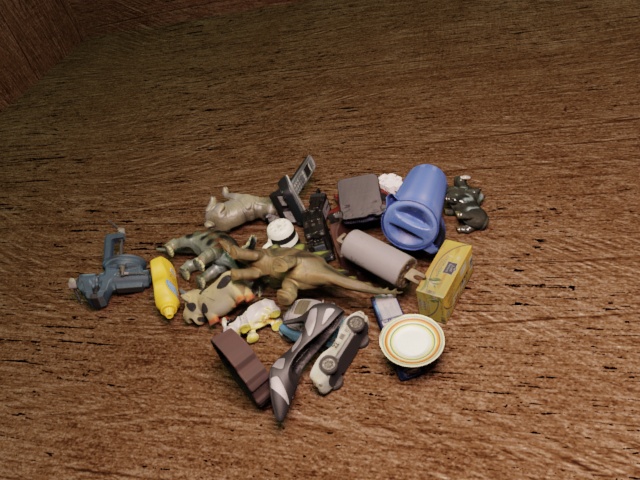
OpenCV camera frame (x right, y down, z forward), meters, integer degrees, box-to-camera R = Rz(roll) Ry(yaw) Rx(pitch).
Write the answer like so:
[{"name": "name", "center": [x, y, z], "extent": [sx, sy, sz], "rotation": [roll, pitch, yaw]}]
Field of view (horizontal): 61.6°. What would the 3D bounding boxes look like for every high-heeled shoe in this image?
[{"name": "high-heeled shoe", "center": [-0.020, 0.246, 1.106], "extent": [0.145, 0.086, 0.249], "rotation": [-8, 57, 18]}]

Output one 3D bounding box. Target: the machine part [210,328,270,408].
[{"name": "machine part", "center": [-0.162, 0.269, 1.145], "extent": [0.056, 0.179, 0.180], "rotation": [-36, 45, -20]}]

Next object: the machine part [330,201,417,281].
[{"name": "machine part", "center": [0.135, -0.003, 1.391], "extent": [0.201, 0.087, 0.202], "rotation": [-17, 43, 1]}]

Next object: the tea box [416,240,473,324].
[{"name": "tea box", "center": [0.287, 0.093, 1.225], "extent": [0.068, 0.098, 0.169], "rotation": [16, 50, 32]}]

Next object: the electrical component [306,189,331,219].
[{"name": "electrical component", "center": [0.001, -0.098, 1.551], "extent": [0.048, 0.074, 0.119], "rotation": [0, 42, 21]}]

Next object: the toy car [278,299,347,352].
[{"name": "toy car", "center": [-0.022, 0.182, 1.236], "extent": [0.162, 0.102, 0.109], "rotation": [8, 47, 24]}]

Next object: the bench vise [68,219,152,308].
[{"name": "bench vise", "center": [-0.594, 0.071, 1.529], "extent": [0.224, 0.128, 0.241], "rotation": [-10, 59, -1]}]

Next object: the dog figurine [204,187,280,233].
[{"name": "dog figurine", "center": [-0.222, -0.073, 1.568], "extent": [0.191, 0.121, 0.172], "rotation": [9, 51, 24]}]

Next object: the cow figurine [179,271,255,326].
[{"name": "cow figurine", "center": [-0.270, 0.147, 1.342], "extent": [0.195, 0.085, 0.127], "rotation": [-37, 72, 20]}]

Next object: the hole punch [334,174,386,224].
[{"name": "hole punch", "center": [0.108, -0.098, 1.388], "extent": [0.142, 0.092, 0.116], "rotation": [-8, 73, 8]}]

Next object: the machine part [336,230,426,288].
[{"name": "machine part", "center": [0.133, 0.041, 1.233], "extent": [0.244, 0.079, 0.079], "rotation": [29, 59, 34]}]

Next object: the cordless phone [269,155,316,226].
[{"name": "cordless phone", "center": [-0.053, -0.146, 1.563], "extent": [0.089, 0.146, 0.184], "rotation": [4, 47, 35]}]

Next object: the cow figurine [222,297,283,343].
[{"name": "cow figurine", "center": [-0.178, 0.198, 1.299], "extent": [0.167, 0.068, 0.098], "rotation": [-25, 36, -12]}]

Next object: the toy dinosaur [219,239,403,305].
[{"name": "toy dinosaur", "center": [-0.046, 0.069, 1.262], "extent": [0.472, 0.105, 0.198], "rotation": [20, 23, 28]}]

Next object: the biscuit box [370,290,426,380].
[{"name": "biscuit box", "center": [0.168, 0.205, 1.172], "extent": [0.059, 0.062, 0.203], "rotation": [-17, 42, 0]}]

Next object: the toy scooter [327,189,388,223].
[{"name": "toy scooter", "center": [0.101, -0.109, 1.527], "extent": [0.184, 0.075, 0.135], "rotation": [-21, 33, -2]}]

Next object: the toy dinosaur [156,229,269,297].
[{"name": "toy dinosaur", "center": [-0.299, 0.030, 1.495], "extent": [0.192, 0.131, 0.405], "rotation": [-29, 37, -31]}]

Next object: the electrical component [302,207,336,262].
[{"name": "electrical component", "center": [-0.003, -0.004, 1.419], "extent": [0.058, 0.114, 0.134], "rotation": [-18, 42, 8]}]

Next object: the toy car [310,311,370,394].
[{"name": "toy car", "center": [0.048, 0.241, 1.166], "extent": [0.056, 0.073, 0.202], "rotation": [15, 51, 32]}]

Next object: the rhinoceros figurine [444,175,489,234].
[{"name": "rhinoceros figurine", "center": [0.383, -0.100, 1.415], "extent": [0.112, 0.073, 0.190], "rotation": [-15, 42, 6]}]
